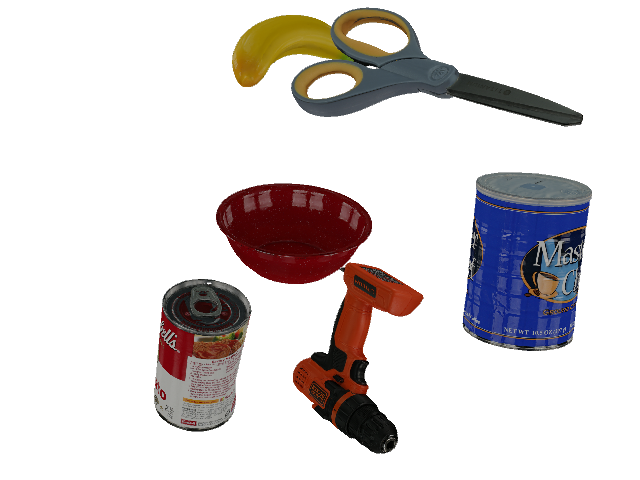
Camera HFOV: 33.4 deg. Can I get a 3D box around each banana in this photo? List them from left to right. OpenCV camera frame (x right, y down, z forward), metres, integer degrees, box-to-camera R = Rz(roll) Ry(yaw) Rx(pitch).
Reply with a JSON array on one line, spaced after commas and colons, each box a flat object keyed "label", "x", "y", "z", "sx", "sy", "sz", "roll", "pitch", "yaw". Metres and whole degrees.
[{"label": "banana", "x": -0.030, "y": -0.179, "z": 0.985, "sx": 0.070, "sy": 0.037, "sz": 0.197, "roll": 38, "pitch": 32, "yaw": 20}]

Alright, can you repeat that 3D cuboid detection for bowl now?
[{"label": "bowl", "x": -0.029, "y": -0.001, "z": 1.111, "sx": 0.162, "sy": 0.055, "sz": 0.162, "roll": 4, "pitch": 29, "yaw": -2}]

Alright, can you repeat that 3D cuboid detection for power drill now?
[{"label": "power drill", "x": 0.051, "y": 0.133, "z": 1.248, "sx": 0.057, "sy": 0.188, "sz": 0.185, "roll": 13, "pitch": 13, "yaw": -41}]

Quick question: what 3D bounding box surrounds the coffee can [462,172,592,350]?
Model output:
[{"label": "coffee can", "x": 0.187, "y": 0.017, "z": 0.975, "sx": 0.103, "sy": 0.140, "sz": 0.103, "roll": 3, "pitch": 16, "yaw": -1}]

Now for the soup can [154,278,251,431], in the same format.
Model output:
[{"label": "soup can", "x": -0.094, "y": 0.090, "z": 0.838, "sx": 0.068, "sy": 0.102, "sz": 0.068, "roll": 7, "pitch": 33, "yaw": -5}]

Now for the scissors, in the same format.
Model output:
[{"label": "scissors", "x": 0.053, "y": -0.085, "z": 0.629, "sx": 0.202, "sy": 0.096, "sz": 0.016, "roll": 46, "pitch": -8, "yaw": 46}]
